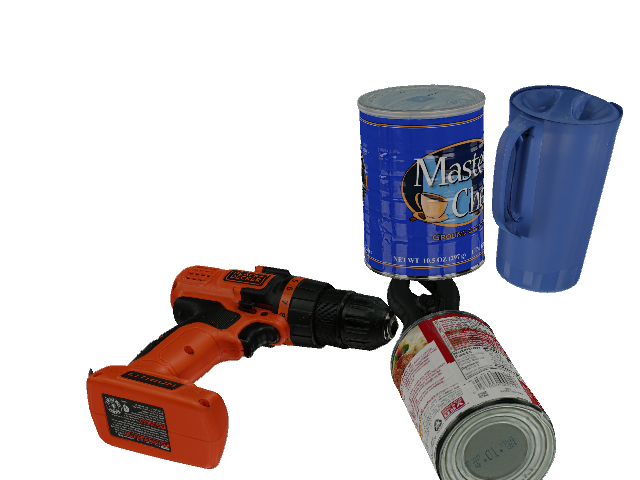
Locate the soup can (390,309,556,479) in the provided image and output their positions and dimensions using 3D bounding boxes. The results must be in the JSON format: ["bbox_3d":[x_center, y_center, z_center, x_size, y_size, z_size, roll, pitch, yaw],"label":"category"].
[{"bbox_3d":[0.084,0.092,0.604,0.068,0.068,0.102,0,24,-11],"label":"soup can"}]

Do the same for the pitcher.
[{"bbox_3d":[0.277,-0.059,1.315,0.149,0.243,0.145,5,27,2],"label":"pitcher"}]

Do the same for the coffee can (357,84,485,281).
[{"bbox_3d":[0.084,-0.050,0.882,0.103,0.140,0.103,-3,19,1],"label":"coffee can"}]

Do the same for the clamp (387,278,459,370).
[{"bbox_3d":[0.128,0.081,1.148,0.120,0.171,0.039,3,-44,-8],"label":"clamp"}]

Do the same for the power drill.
[{"bbox_3d":[-0.058,0.082,0.753,0.185,0.057,0.187,6,27,26],"label":"power drill"}]
